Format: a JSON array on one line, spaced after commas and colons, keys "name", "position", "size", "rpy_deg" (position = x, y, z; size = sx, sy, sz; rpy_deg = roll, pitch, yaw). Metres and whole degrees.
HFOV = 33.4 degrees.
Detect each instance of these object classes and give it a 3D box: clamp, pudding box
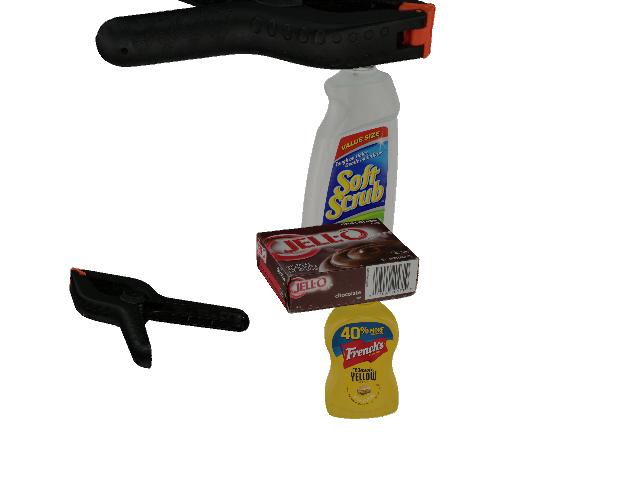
[{"name": "clamp", "position": [-0.030, -0.114, 0.558], "size": [0.171, 0.039, 0.120], "rpy_deg": [9, 40, 14]}, {"name": "clamp", "position": [-0.205, 0.078, 1.160], "size": [0.210, 0.036, 0.164], "rpy_deg": [18, 20, 25]}, {"name": "pudding box", "position": [0.012, 0.019, 0.875], "size": [0.113, 0.039, 0.090], "rpy_deg": [-5, 25, -19]}]

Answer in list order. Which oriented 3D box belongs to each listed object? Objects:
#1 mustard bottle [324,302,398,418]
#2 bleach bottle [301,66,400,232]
[{"name": "mustard bottle", "position": [0.053, 0.134, 1.382], "size": [0.096, 0.192, 0.058], "rpy_deg": [-2, 18, -3]}, {"name": "bleach bottle", "position": [0.027, -0.074, 1.085], "size": [0.102, 0.251, 0.068], "rpy_deg": [-2, 26, -9]}]
